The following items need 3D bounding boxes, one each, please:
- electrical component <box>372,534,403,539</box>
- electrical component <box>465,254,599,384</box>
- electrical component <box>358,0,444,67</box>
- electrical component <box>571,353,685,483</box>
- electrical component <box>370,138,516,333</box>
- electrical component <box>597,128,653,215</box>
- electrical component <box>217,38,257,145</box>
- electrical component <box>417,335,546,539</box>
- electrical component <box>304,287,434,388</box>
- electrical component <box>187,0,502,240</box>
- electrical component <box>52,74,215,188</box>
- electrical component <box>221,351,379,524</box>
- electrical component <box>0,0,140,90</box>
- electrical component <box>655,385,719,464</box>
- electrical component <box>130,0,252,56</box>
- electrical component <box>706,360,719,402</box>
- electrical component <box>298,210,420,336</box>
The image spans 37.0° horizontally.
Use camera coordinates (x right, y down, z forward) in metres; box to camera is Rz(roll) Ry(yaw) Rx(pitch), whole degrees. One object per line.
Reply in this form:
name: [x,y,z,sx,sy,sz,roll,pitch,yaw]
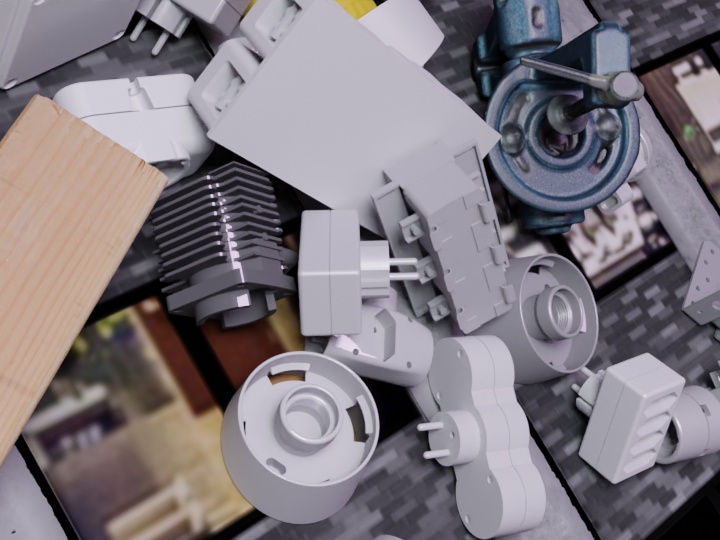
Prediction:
electrical component: [0.014,0.200,0.654,0.078,0.058,0.057,46,56,-5]
electrical component: [0.131,0.036,0.811,0.099,0.064,0.099,13,70,-38]
electrical component: [0.011,-0.160,0.794,0.064,0.099,0.099,45,53,-13]
electrical component: [0.188,0.099,0.801,0.047,0.083,0.076,-14,38,-35]
electrical component: [0.063,-0.019,0.733,0.079,0.121,0.063,-29,44,-7]
electrical component: [0.209,-0.094,0.908,0.057,0.058,0.078,-32,87,-34]
electrical component: [-0.083,-0.131,0.756,0.043,0.043,0.081,20,59,-22]
electrical component: [0.072,0.113,0.731,0.074,0.052,0.138,-1,70,-31]
electrical component: [0.007,0.035,0.734,0.077,0.043,0.079,16,60,-24]
electrical component: [-0.009,-0.103,0.713,0.186,0.105,0.060,28,18,-42]
electrical component: [-0.145,-0.085,0.690,0.095,0.054,0.059,-13,75,-35]
electrical component: [-0.037,0.103,0.678,0.099,0.064,0.099,9,56,-14]
electrical component: [-0.190,-0.179,0.673,0.109,0.109,0.056,-37,87,-37]
electrical component: [0.247,0.121,0.834,0.047,0.055,0.055,-9,73,-30]
electrical component: [-0.131,-0.186,0.745,0.083,0.047,0.075,33,94,6]
electrical component: [0.344,0.102,0.894,0.121,0.063,0.078,-12,75,-34]
electrical component: [0.000,0.000,0.691,0.076,0.047,0.083,-1,31,0]
